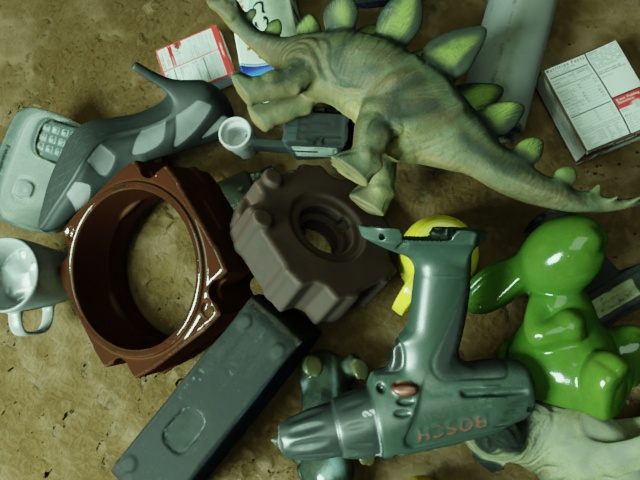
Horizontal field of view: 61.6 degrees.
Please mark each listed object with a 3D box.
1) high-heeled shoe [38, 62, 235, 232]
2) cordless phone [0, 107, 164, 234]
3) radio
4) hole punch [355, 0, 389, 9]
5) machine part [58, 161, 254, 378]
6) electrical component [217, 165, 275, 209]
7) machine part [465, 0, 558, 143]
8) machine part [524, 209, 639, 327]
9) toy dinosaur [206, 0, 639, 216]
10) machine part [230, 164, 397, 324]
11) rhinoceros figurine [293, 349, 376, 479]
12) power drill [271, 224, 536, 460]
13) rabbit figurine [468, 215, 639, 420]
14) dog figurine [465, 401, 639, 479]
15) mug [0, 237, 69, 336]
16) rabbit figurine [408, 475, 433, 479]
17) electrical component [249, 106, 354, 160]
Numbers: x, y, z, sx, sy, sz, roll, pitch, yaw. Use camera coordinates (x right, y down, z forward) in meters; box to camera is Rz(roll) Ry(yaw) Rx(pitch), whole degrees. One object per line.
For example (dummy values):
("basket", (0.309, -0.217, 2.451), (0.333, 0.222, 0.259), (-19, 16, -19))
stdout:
("high-heeled shoe", (-0.212, -0.093, 0.641), (0.248, 0.145, 0.086), (-54, 42, 5))
("cordless phone", (-0.297, -0.070, 0.666), (0.184, 0.089, 0.146), (15, 81, -4))
("radio", (-0.100, 0.164, 0.557), (0.073, 0.131, 0.229), (37, 87, 11))
("hole punch", (0.082, -0.347, 0.659), (0.142, 0.092, 0.115), (-5, 109, 6))
("machine part", (-0.180, 0.030, 0.591), (0.201, 0.087, 0.201), (-37, 76, 21))
("electrical component", (-0.095, -0.042, 0.640), (0.102, 0.045, 0.078), (-16, 79, 6))
("machine part", (0.210, -0.202, 0.605), (0.079, 0.079, 0.243), (14, 82, 11))
("machine part", (0.282, 0.025, 0.572), (0.084, 0.039, 0.139), (-37, 78, 9))
("toy dinosaur", (0.082, -0.130, 0.530), (0.472, 0.105, 0.198), (37, 85, 8))
("machine part", (-0.001, -0.002, 0.562), (0.179, 0.056, 0.179), (18, 48, -21))
("rhinoceros figurine", (0.003, 0.205, 0.547), (0.073, 0.112, 0.190), (8, 65, -18))
("power drill", (0.072, 0.088, 0.471), (0.232, 0.086, 0.207), (-1, 88, -4))
("rabbit figurine", (0.230, 0.057, 0.521), (0.159, 0.121, 0.170), (8, 107, 50))
("dog figurine", (0.239, 0.230, 0.519), (0.191, 0.121, 0.172), (-8, 75, 22))
("mug", (-0.329, 0.055, 0.627), (0.081, 0.107, 0.109), (-15, 82, 8))
("rabbit figurine", (0.082, 0.335, 0.501), (0.162, 0.121, 0.173), (41, 101, 26))
("electrical component", (-0.019, -0.124, 0.630), (0.119, 0.074, 0.047), (5, 81, 13))
